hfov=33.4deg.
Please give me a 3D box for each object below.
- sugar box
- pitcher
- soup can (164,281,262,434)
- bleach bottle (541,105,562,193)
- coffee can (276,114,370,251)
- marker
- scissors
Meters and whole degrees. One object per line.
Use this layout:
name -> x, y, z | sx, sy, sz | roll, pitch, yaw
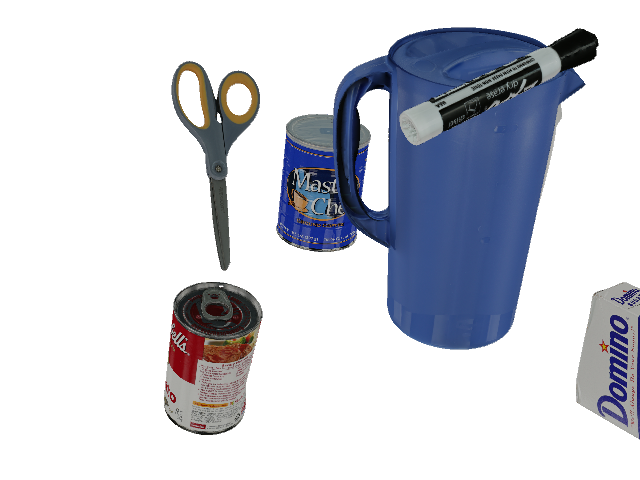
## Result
sugar box -> 0.256, 0.105, 0.719 | 0.048, 0.093, 0.176 | -16, 30, -38
pitcher -> 0.102, -0.038, 0.848 | 0.149, 0.243, 0.144 | 24, 36, 33
soup can -> -0.085, 0.092, 0.834 | 0.068, 0.102, 0.068 | 8, 33, -5
bleach bottle -> 0.171, -0.076, 1.042 | 0.103, 0.251, 0.068 | 22, 38, 19
coffee can -> 0.002, -0.071, 1.310 | 0.103, 0.140, 0.103 | 5, 28, -3
marker -> 0.097, -0.083, 0.562 | 0.121, 0.020, 0.020 | -27, 8, -17
scissors -> -0.084, -0.079, 1.025 | 0.096, 0.202, 0.016 | -18, -3, -24
